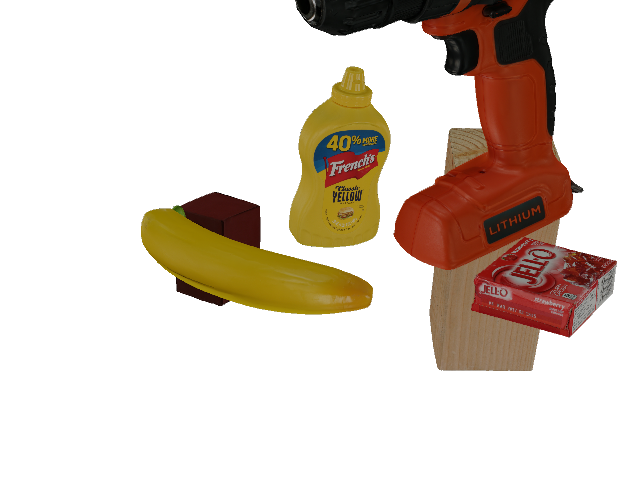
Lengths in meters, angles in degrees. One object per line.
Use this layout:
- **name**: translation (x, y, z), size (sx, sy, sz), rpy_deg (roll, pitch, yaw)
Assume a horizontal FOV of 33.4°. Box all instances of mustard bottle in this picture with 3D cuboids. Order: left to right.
- **mustard bottle**: translation (0.024, -0.088, 1.110), size (0.096, 0.192, 0.058), rpy_deg (-4, 30, -19)

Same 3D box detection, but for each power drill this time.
- **power drill**: translation (0.073, -0.081, 0.552), size (0.184, 0.188, 0.057), rpy_deg (-22, 37, -25)

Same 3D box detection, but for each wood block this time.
- **wood block**: translation (0.153, 0.011, 0.954), size (0.091, 0.206, 0.090), rpy_deg (1, 35, -1)

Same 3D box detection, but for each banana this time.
- **banana**: translation (-0.058, 0.010, 0.694), size (0.198, 0.037, 0.069), rpy_deg (24, 38, 39)

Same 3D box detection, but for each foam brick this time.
- **foam brick**: translation (-0.086, 0.006, 0.899), size (0.053, 0.078, 0.051), rpy_deg (16, 25, 34)

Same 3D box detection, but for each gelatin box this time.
- **gelatin box**: translation (0.158, 0.031, 0.751), size (0.073, 0.030, 0.089), rpy_deg (16, 27, 30)
